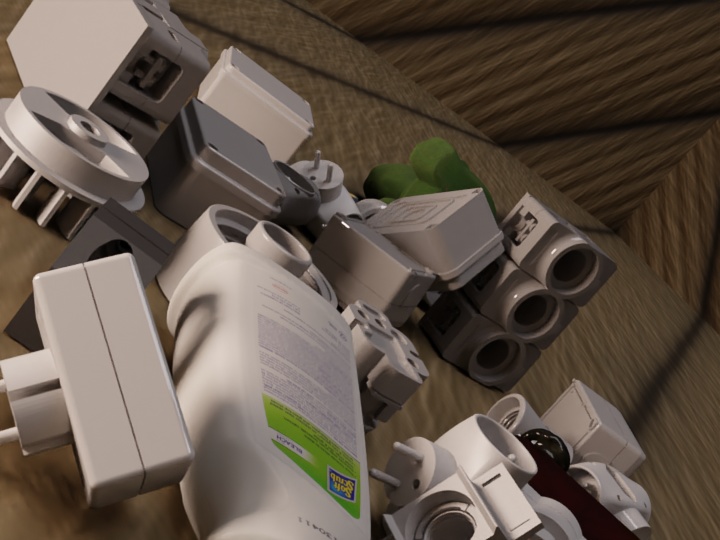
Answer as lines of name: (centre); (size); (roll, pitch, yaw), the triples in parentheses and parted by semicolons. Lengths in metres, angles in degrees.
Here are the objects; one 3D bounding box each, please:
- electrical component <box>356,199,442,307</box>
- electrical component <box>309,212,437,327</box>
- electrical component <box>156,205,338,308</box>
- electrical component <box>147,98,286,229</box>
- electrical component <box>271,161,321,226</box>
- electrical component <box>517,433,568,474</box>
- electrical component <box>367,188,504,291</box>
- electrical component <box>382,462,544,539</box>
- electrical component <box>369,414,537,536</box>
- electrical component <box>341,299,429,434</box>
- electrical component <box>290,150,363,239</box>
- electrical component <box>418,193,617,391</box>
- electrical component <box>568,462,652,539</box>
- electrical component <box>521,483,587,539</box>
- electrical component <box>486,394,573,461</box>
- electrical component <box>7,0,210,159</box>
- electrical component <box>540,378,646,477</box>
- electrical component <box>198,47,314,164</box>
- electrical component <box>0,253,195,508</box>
electrical component: (0.043, -0.017, 1.015); (0.138, 0.052, 0.073); (36, 4, -17)
electrical component: (0.000, 0.000, 0.847); (0.096, 0.061, 0.062); (38, 11, 20)
electrical component: (-0.063, 0.005, 0.656); (0.108, 0.060, 0.108); (37, 14, -11)
electrical component: (-0.106, -0.070, 0.784); (0.078, 0.057, 0.113); (32, 16, -27)
electrical component: (-0.079, -0.071, 0.884); (0.079, 0.044, 0.077); (43, 14, 15)
electrical component: (0.128, 0.149, 0.747); (0.078, 0.040, 0.040); (46, 15, 22)
electrical component: (0.056, -0.023, 0.908); (0.113, 0.078, 0.057); (-3, -63, 50)
electrical component: (0.050, 0.137, 0.523); (0.063, 0.081, 0.042); (58, 0, -39)
electrical component: (0.039, 0.111, 0.558); (0.079, 0.077, 0.043); (31, 17, -33)
electrical component: (0.000, 0.063, 0.647); (0.058, 0.057, 0.078); (32, 16, -31)
electrical component: (-0.034, -0.069, 0.940); (0.043, 0.079, 0.077); (-25, 56, -27)
electrical component: (0.138, 0.024, 0.931); (0.089, 0.150, 0.061); (30, 16, -34)
electrical component: (0.185, 0.183, 0.783); (0.077, 0.043, 0.079); (24, 24, -45)
electrical component: (0.094, 0.159, 0.600); (0.138, 0.052, 0.074); (43, 14, 14)
electrical component: (0.129, 0.129, 0.811); (0.065, 0.044, 0.044); (40, 13, -20)
electrical component: (-0.176, -0.149, 0.747); (0.060, 0.105, 0.186); (28, 18, -40)
electrical component: (0.185, 0.140, 0.877); (0.061, 0.061, 0.096); (36, 14, -14)
electrical component: (-0.105, -0.163, 1.078); (0.109, 0.056, 0.108); (35, 15, -17)
electrical component: (-0.112, 0.047, 0.402); (0.047, 0.076, 0.083); (125, -52, -65)
